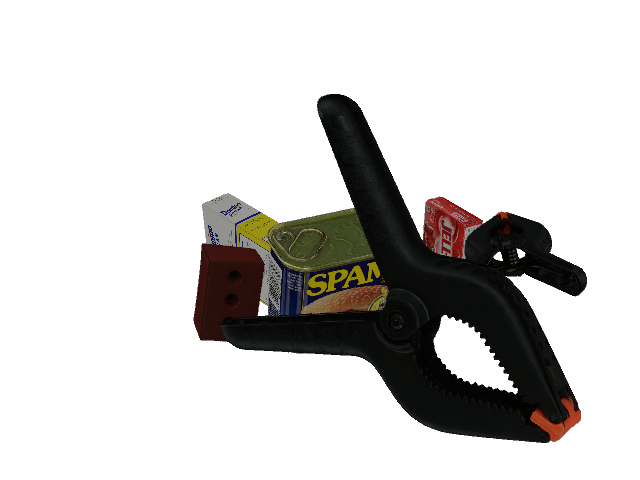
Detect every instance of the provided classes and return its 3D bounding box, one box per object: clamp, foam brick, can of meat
[{"bbox_3d":[0.178,0.015,0.950,0.120,0.039,0.171,1,25,16],"label":"clamp"},{"bbox_3d":[-0.085,0.048,0.981,0.053,0.078,0.051,4,14,-14],"label":"foam brick"},{"bbox_3d":[0.048,0.029,0.566,0.210,0.165,0.036,29,24,26],"label":"clamp"},{"bbox_3d":[0.011,0.030,0.792,0.102,0.084,0.057,-12,39,-22],"label":"can of meat"}]

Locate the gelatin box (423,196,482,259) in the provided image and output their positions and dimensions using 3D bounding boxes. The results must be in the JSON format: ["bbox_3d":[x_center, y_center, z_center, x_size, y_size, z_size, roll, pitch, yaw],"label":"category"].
[{"bbox_3d":[0.152,0.003,1.254,0.030,0.089,0.073,-16,33,-29],"label":"gelatin box"}]

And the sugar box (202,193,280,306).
[{"bbox_3d":[-0.061,0.022,1.198,0.048,0.093,0.176,-26,41,-31],"label":"sugar box"}]
